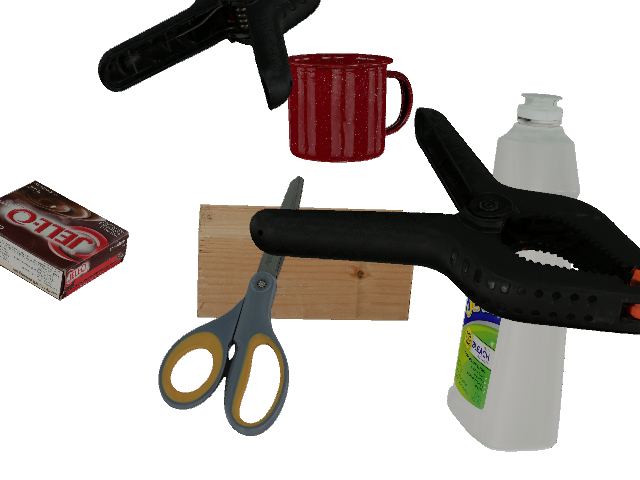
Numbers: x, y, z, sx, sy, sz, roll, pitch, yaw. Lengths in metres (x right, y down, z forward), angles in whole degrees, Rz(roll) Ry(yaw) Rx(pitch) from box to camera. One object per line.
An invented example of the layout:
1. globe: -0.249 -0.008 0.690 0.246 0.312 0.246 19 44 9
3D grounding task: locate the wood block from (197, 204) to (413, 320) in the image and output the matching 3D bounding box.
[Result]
1. wood block: -0.018 0.022 1.056 0.206 0.091 0.090 2 20 -6

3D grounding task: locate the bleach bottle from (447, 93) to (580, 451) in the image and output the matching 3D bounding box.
1. bleach bottle: 0.144 0.019 0.774 0.068 0.251 0.103 0 15 -12

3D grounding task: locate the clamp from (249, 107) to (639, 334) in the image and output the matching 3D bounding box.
1. clamp: 0.078 -0.002 0.567 0.164 0.036 0.210 -30 45 -33

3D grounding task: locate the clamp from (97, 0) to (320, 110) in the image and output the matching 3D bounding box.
1. clamp: -0.040 -0.133 0.645 0.120 0.039 0.171 20 52 23

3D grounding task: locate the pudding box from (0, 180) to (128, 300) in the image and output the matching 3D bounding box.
1. pudding box: -0.242 -0.002 0.944 0.114 0.039 0.089 26 31 17

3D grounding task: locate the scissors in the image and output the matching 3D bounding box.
1. scissors: -0.059 0.040 0.737 0.096 0.201 0.016 -3 -33 5

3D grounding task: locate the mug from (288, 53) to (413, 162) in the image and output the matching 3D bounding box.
1. mug: 0.025 -0.114 0.902 0.117 0.081 0.093 -8 17 -25
